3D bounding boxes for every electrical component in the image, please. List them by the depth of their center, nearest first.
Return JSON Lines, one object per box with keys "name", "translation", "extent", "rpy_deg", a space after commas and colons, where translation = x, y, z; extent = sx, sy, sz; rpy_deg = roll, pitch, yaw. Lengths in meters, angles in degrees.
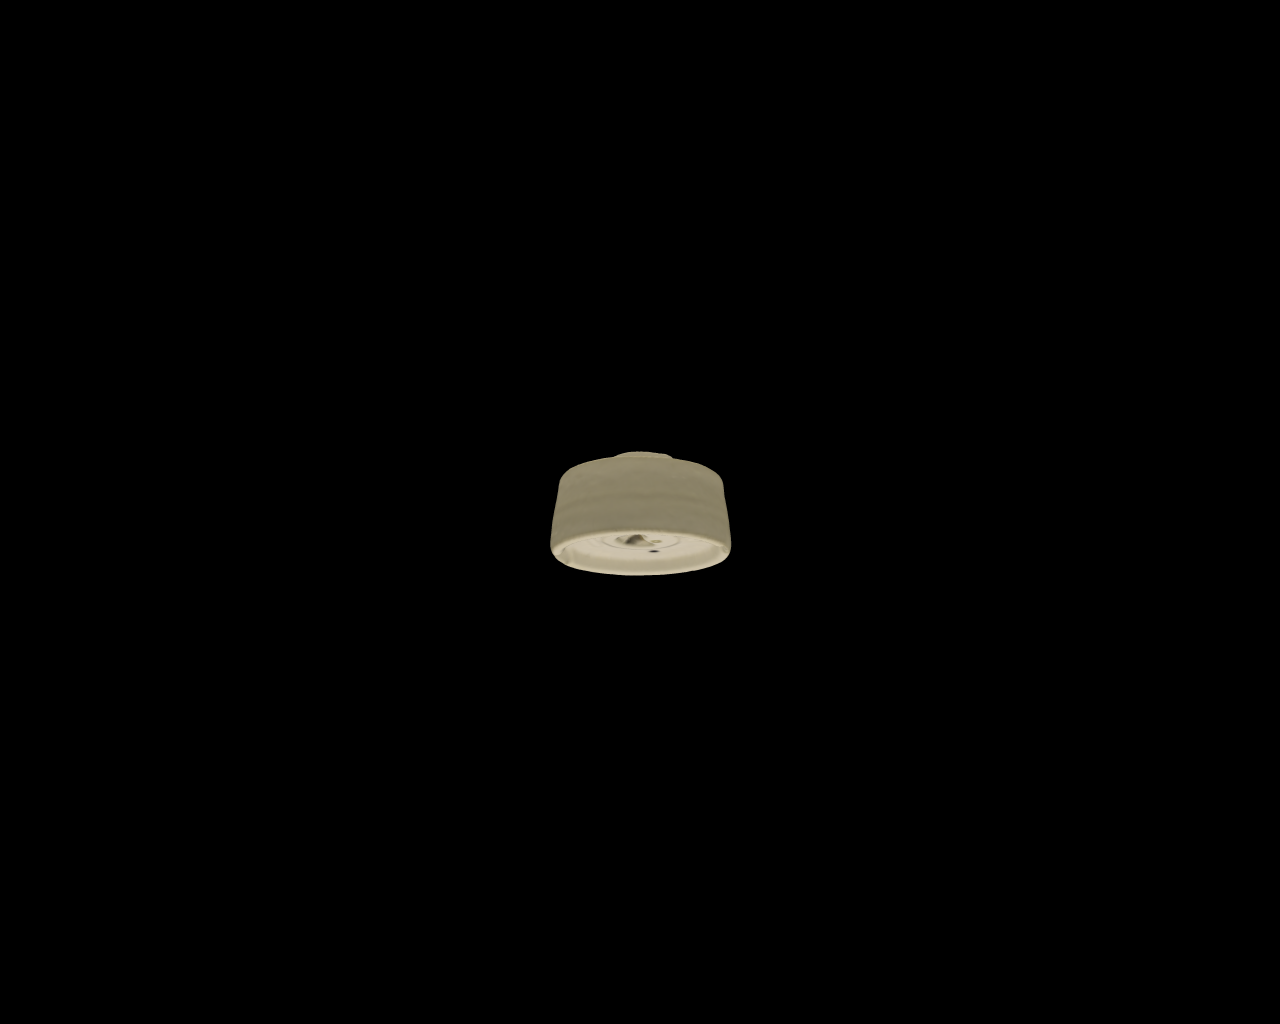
{"name": "electrical component", "translation": [0.001, -0.003, 0.650], "extent": [0.108, 0.060, 0.108], "rpy_deg": [0, -16, 0]}
